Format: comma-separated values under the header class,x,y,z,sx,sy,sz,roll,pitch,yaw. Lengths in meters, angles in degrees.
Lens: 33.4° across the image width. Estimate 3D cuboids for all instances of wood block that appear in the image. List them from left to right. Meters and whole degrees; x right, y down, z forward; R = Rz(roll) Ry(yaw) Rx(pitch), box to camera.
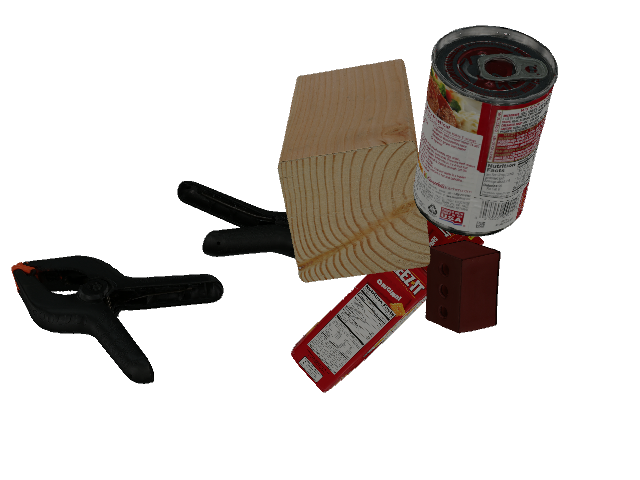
class,x,y,z,sx,sy,sz,roll,pitch,yaw
wood block,0.027,-0.058,0.782,0.091,0.090,0.206,-8,24,6

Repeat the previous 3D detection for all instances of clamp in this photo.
class,x,y,z,sx,sy,sz,roll,pitch,yaw
clamp,-0.166,0.046,0.858,0.172,0.039,0.120,23,38,25
clamp,-0.044,-0.005,1.115,0.209,0.036,0.164,14,19,-15

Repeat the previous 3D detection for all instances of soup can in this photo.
class,x,y,z,sx,sy,sz,roll,pitch,yaw
soup can,0.091,-0.060,0.606,0.068,0.068,0.102,2,-45,-2

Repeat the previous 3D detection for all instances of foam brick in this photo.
class,x,y,z,sx,sy,sz,roll,pitch,yaw
foam brick,0.139,0.045,1.046,0.051,0.078,0.053,-12,20,-33

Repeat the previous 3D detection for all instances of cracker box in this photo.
class,x,y,z,sx,sy,sz,roll,pitch,yaw
cracker box,0.078,0.067,1.270,0.214,0.072,0.164,-48,-8,31
